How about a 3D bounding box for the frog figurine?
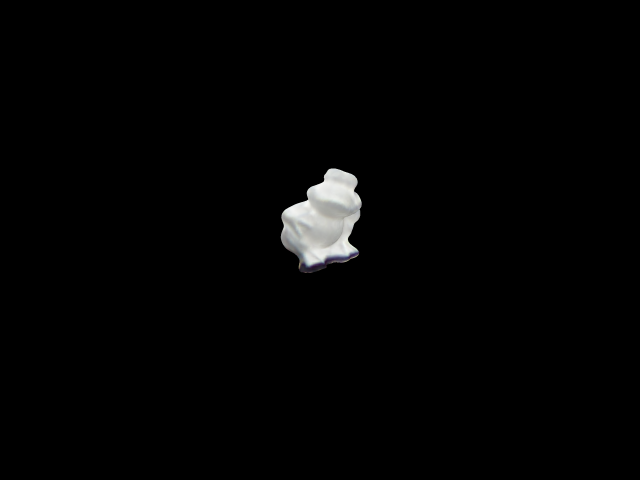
[{"bbox_3d":[0.003,-0.043,0.850,0.137,0.157,0.124,-5,20,-14],"label":"frog figurine"}]
